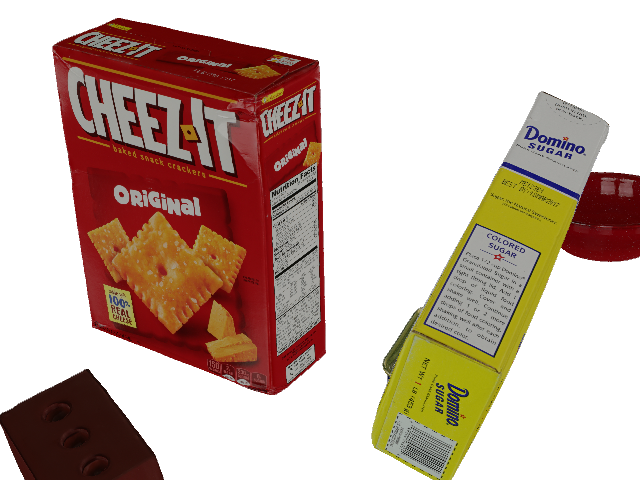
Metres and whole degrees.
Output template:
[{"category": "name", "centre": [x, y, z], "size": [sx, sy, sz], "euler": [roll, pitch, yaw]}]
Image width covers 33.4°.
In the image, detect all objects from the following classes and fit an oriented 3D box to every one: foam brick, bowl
[{"category": "foam brick", "centre": [-0.116, 0.114, 0.528], "size": [0.052, 0.051, 0.078], "euler": [-27, 42, -24]}, {"category": "bowl", "centre": [0.296, -0.021, 1.109], "size": [0.162, 0.055, 0.162], "euler": [-3, 23, 1]}]

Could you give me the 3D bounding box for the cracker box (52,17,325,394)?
[{"category": "cracker box", "centre": [-0.083, -0.021, 0.692], "size": [0.164, 0.214, 0.072], "euler": [17, 35, 29]}]

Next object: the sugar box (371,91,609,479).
[{"category": "sugar box", "centre": [0.083, 0.018, 0.501], "size": [0.048, 0.093, 0.176], "euler": [27, 50, 11]}]

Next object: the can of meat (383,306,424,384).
[{"category": "can of meat", "centre": [0.090, 0.115, 0.857], "size": [0.057, 0.084, 0.102], "euler": [12, 34, 22]}]
